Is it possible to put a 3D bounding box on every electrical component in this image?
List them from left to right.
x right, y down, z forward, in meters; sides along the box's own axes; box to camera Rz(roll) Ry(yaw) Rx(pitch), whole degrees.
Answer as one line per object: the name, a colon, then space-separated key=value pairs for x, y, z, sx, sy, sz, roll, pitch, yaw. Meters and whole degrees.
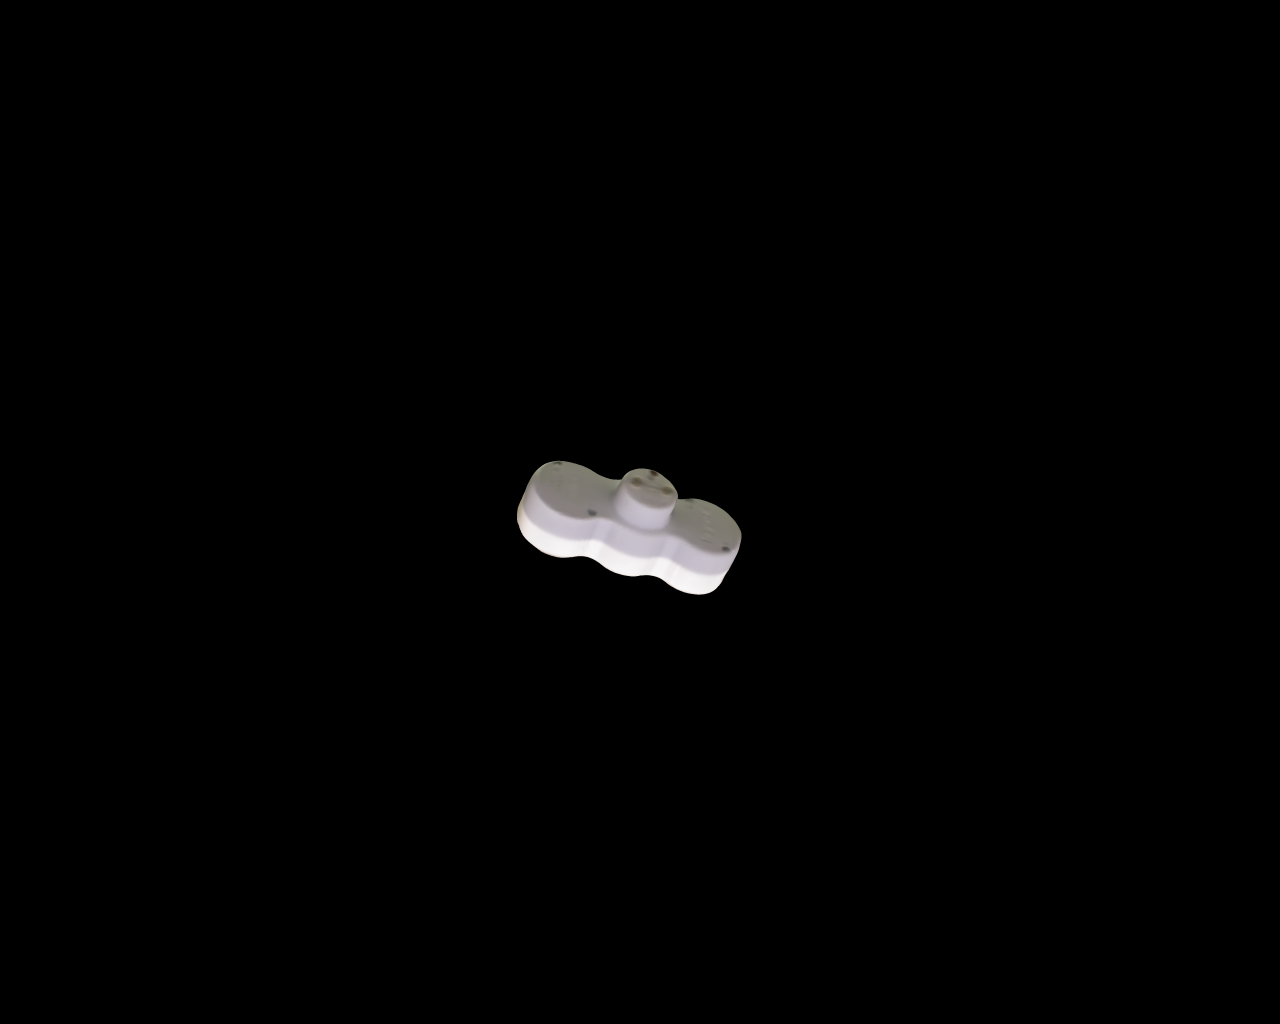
electrical component: x=0.001 y=-0.003 z=0.650 sx=0.138 sy=0.073 sz=0.052 roll=17 pitch=39 yaw=-14
